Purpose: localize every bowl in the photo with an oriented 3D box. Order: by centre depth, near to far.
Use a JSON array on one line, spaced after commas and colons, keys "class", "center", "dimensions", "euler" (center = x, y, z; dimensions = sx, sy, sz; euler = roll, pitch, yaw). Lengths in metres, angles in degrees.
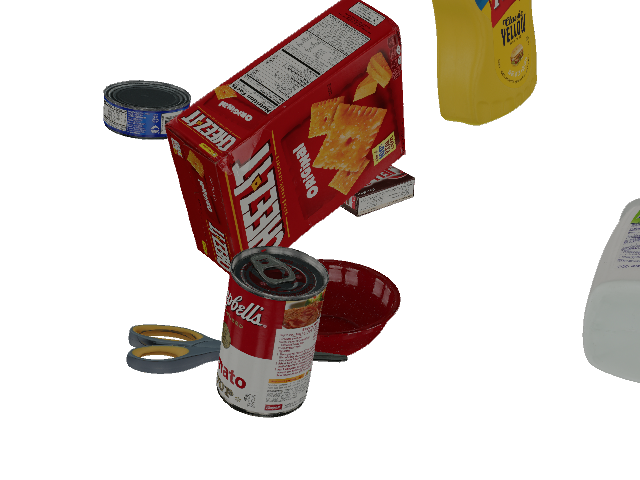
[{"class": "bowl", "center": [0.004, 0.080, 1.149], "dimensions": [0.162, 0.055, 0.162], "euler": [1, 28, -1]}]

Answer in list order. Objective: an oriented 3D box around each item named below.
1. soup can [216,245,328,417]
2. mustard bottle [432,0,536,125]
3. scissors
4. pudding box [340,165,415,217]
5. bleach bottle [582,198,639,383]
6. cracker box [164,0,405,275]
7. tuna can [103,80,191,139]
[{"class": "soup can", "center": [-0.035, 0.064, 0.749], "dimensions": [0.068, 0.102, 0.068], "euler": [8, 28, -4]}, {"class": "mustard bottle", "center": [0.116, -0.187, 0.767], "dimensions": [0.058, 0.191, 0.096], "euler": [18, 40, 38]}, {"class": "scissors", "center": [-0.084, 0.105, 0.955], "dimensions": [0.202, 0.016, 0.096], "euler": [8, 18, 14]}, {"class": "pudding box", "center": [0.072, -0.081, 1.608], "dimensions": [0.113, 0.039, 0.090], "euler": [-22, 35, -30]}, {"class": "bleach bottle", "center": [0.243, 0.016, 0.716], "dimensions": [0.103, 0.068, 0.250], "euler": [9, 22, 20]}, {"class": "cracker box", "center": [-0.020, -0.086, 0.929], "dimensions": [0.213, 0.164, 0.072], "euler": [-40, 58, -23]}, {"class": "tuna can", "center": [-0.172, -0.130, 1.058], "dimensions": [0.086, 0.034, 0.086], "euler": [6, 25, -3]}]
